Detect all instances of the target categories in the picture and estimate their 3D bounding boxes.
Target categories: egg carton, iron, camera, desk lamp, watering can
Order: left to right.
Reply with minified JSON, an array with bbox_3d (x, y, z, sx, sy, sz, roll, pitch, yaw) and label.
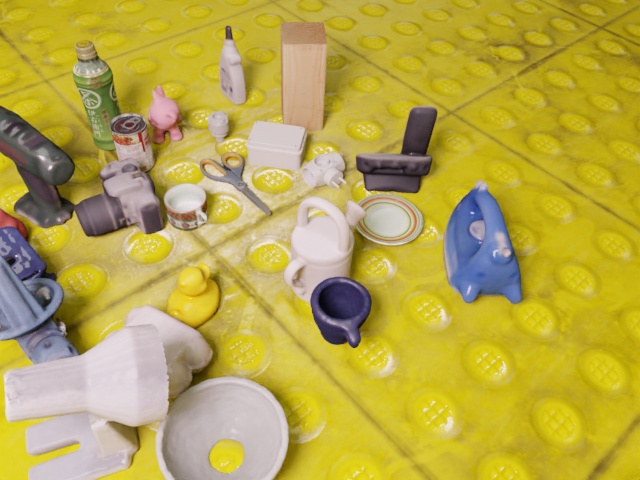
[{"bbox_3d":[-0.278,0.206,0.698,0.203,0.214,0.117,-16,51,-17],"label":"desk lamp"},{"bbox_3d":[-0.365,-0.073,1.015,0.137,0.101,0.142,-24,54,-23],"label":"camera"},{"bbox_3d":[-0.237,0.162,0.836,0.150,0.069,0.107,24,51,16],"label":"egg carton"},{"bbox_3d":[0.007,0.002,0.912,0.100,0.194,0.173,15,49,10],"label":"watering can"},{"bbox_3d":[0.279,-0.019,0.985,0.118,0.141,0.258,1,48,-3],"label":"iron"}]

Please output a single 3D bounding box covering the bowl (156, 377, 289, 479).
[{"bbox_3d":[-0.123,0.269,0.746,0.167,0.075,0.167,2,48,-2],"label":"bowl"}]

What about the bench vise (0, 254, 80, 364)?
[{"bbox_3d":[-0.389,0.098,0.782,0.207,0.220,0.122,23,51,16],"label":"bench vise"}]

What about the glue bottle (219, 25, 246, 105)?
[{"bbox_3d":[-0.194,-0.388,1.258,0.037,0.173,0.078,-26,55,-24],"label":"glue bottle"}]

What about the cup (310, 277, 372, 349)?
[{"bbox_3d":[0.034,0.127,0.869,0.092,0.095,0.117,-12,50,-14],"label":"cup"}]

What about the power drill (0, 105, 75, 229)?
[{"bbox_3d":[-0.507,-0.128,0.981,0.229,0.208,0.076,26,52,18],"label":"power drill"}]

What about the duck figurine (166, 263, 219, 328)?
[{"bbox_3d":[-0.202,0.082,0.899,0.077,0.086,0.105,21,50,15],"label":"duck figurine"}]

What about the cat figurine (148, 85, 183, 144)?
[{"bbox_3d":[-0.321,-0.266,1.178,0.067,0.118,0.127,-9,50,-12],"label":"cat figurine"}]

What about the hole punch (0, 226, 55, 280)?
[{"bbox_3d":[-0.497,0.046,0.906,0.101,0.091,0.109,34,55,24],"label":"hole punch"}]

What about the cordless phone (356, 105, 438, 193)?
[{"bbox_3d":[0.146,-0.185,1.093,0.147,0.185,0.094,-2,49,-5],"label":"cordless phone"}]

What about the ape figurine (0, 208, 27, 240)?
[{"bbox_3d":[-0.539,-0.020,0.962,0.076,0.092,0.077,-35,59,-30],"label":"ape figurine"}]
